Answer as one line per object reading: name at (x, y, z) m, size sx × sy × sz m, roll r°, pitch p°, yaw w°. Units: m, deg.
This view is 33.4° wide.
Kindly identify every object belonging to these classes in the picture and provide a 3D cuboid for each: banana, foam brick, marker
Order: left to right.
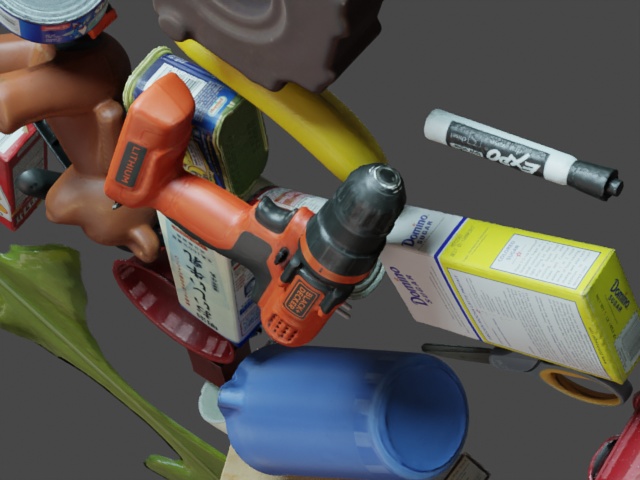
foam brick at (-0.114, 0.129, 1.217) m, size 0.053 × 0.051 × 0.078 m, roll 31°, pitch 156°, yaw 16°
banana at (-0.019, -0.086, 0.710) m, size 0.198 × 0.037 × 0.070 m, roll 42°, pitch 154°, yaw -6°
marker at (0.114, -0.049, 0.606) m, size 0.121 × 0.020 × 0.020 m, roll 24°, pitch 153°, yaw 31°

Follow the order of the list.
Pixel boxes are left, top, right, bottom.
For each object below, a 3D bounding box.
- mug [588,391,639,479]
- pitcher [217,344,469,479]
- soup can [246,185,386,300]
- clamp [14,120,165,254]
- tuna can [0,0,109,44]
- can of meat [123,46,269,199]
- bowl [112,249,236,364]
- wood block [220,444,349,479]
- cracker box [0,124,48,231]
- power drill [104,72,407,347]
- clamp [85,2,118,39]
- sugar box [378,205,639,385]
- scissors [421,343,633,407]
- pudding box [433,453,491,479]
mug at (0.231, 0.160, 0.734) m, size 0.093 × 0.081 × 0.117 m, roll 48°, pitch 155°, yaw -21°
pitcher at (0.031, 0.162, 0.994) m, size 0.243 × 0.149 × 0.145 m, roll -10°, pitch 112°, yaw 56°
soup can at (-0.005, 0.001, 0.809) m, size 0.102 × 0.068 × 0.068 m, roll 17°, pitch 148°, yaw 40°
clamp at (-0.212, -0.044, 0.990) m, size 0.209 × 0.036 × 0.164 m, roll 48°, pitch -164°, yaw -33°
tuna can at (-0.185, -0.178, 0.727) m, size 0.086 × 0.086 × 0.034 m, roll 38°, pitch 159°, yaw 2°
can of meat at (-0.089, -0.084, 0.792) m, size 0.084 × 0.057 × 0.102 m, roll 27°, pitch 155°, yaw 21°
bowl at (-0.138, 0.058, 1.120) m, size 0.162 × 0.055 × 0.162 m, roll 32°, pitch 156°, yaw 16°
wood block at (-0.003, 0.271, 1.179) m, size 0.207 × 0.090 × 0.090 m, roll -7°, pitch 146°, yaw 38°
cracker box at (-0.368, -0.114, 1.124) m, size 0.164 × 0.072 × 0.214 m, roll 38°, pitch 157°, yaw 1°
power drill at (-0.047, -0.027, 0.711) m, size 0.187 × 0.057 × 0.185 m, roll 37°, pitch 137°, yaw 4°
clamp at (-0.227, -0.211, 0.788) m, size 0.171 × 0.039 × 0.120 m, roll 28°, pitch 160°, yaw 14°
sugar box at (0.123, 0.032, 0.709) m, size 0.177 × 0.048 × 0.093 m, roll 18°, pitch 150°, yaw 46°
scissors at (0.138, 0.078, 0.805) m, size 0.202 × 0.016 × 0.096 m, roll 14°, pitch 145°, yaw 43°
pudding box at (0.111, 0.270, 1.066) m, size 0.039 × 0.113 × 0.090 m, roll 41°, pitch 157°, yaw 0°
